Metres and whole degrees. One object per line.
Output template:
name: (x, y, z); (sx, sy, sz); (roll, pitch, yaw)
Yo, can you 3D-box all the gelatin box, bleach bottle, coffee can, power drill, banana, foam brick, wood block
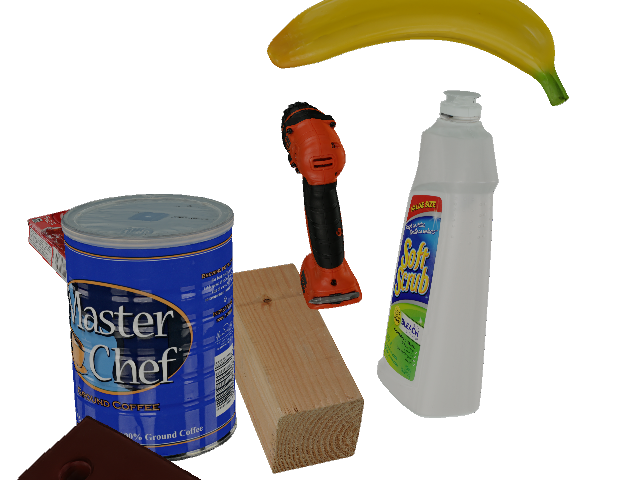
gelatin box: (-0.220, 0.002, 0.995); (0.073, 0.030, 0.089); (-17, 40, -36)
bleach bottle: (0.096, 0.007, 0.843); (0.068, 0.251, 0.103); (-2, 18, -18)
coffee can: (-0.103, 0.051, 0.659); (0.103, 0.140, 0.103); (0, 16, 0)
power drill: (-0.004, -0.039, 1.072); (0.057, 0.188, 0.184); (-10, 20, -3)
banana: (0.066, -0.132, 0.672); (0.197, 0.069, 0.037); (6, -18, -9)
foam brick: (-0.082, 0.121, 0.443); (0.078, 0.051, 0.052); (22, 45, 27)
wood block: (-0.037, 0.128, 1.114); (0.090, 0.090, 0.206); (-9, 42, -19)
